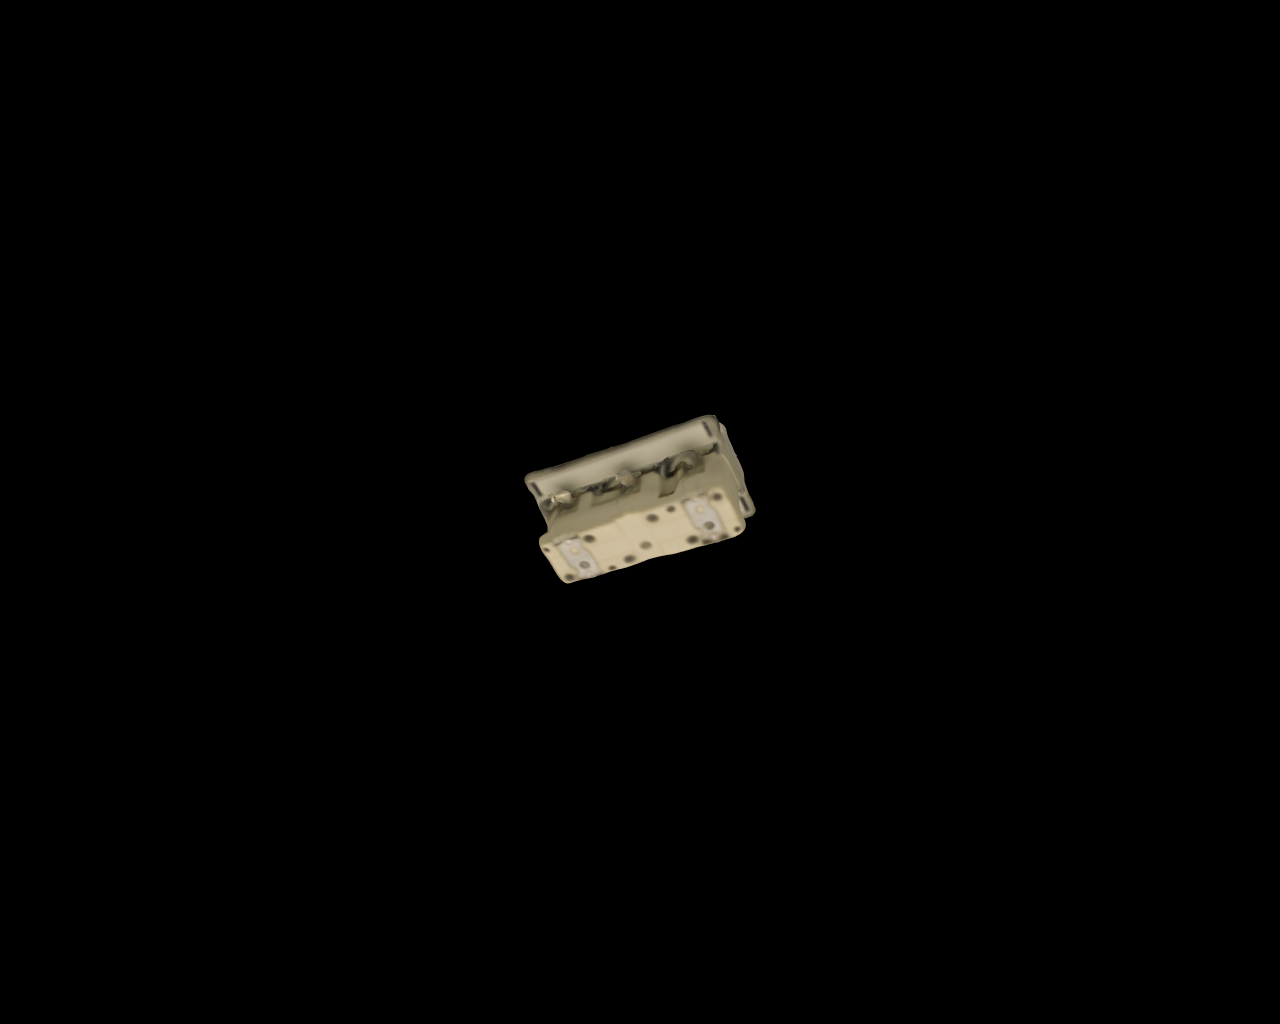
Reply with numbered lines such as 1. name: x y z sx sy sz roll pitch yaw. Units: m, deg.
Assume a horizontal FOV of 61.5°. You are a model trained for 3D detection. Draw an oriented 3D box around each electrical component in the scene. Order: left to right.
1. electrical component: 0.001 -0.003 0.650 0.121 0.078 0.063 -17 39 14
